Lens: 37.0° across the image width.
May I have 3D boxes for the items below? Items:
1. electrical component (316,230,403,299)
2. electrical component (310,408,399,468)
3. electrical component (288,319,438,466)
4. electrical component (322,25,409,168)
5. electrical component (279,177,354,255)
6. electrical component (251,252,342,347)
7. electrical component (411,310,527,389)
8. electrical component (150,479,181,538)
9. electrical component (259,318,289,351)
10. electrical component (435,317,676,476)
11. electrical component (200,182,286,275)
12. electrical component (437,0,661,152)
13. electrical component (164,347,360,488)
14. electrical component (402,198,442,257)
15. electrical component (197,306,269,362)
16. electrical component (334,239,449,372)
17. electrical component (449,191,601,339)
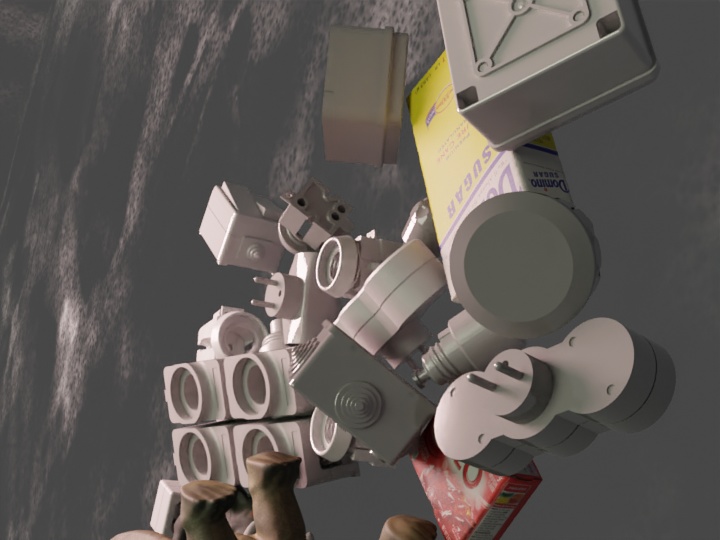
[{"bbox_3d":[0.000,0.000,0.826,0.048,0.055,0.066,-29,54,56],"label":"electrical component"},{"bbox_3d":[-0.003,0.117,0.785,0.066,0.055,0.048,26,103,62],"label":"electrical component"},{"bbox_3d":[-0.001,0.079,0.703,0.048,0.100,0.100,-51,3,-3],"label":"electrical component"},{"bbox_3d":[0.004,-0.130,0.820,0.113,0.057,0.078,91,-176,-78],"label":"electrical component"},{"bbox_3d":[-0.042,-0.042,0.925,0.048,0.066,0.055,-54,3,-34],"label":"electrical component"},{"bbox_3d":[-0.053,0.024,0.891,0.043,0.079,0.077,-11,70,60],"label":"electrical component"},{"bbox_3d":[0.067,0.048,0.670,0.078,0.040,0.040,-35,41,11],"label":"electrical component"},{"bbox_3d":[-0.168,0.228,1.046,0.077,0.066,0.047,20,97,62],"label":"electrical component"},{"bbox_3d":[-0.068,0.073,0.939,0.043,0.043,0.062,-49,38,44],"label":"electrical component"},{"bbox_3d":[0.090,0.066,0.578,0.138,0.074,0.052,-30,47,40],"label":"electrical component"},{"bbox_3d":[-0.108,-0.040,1.040,0.096,0.062,0.061,48,122,57],"label":"electrical component"},{"bbox_3d":[0.108,-0.142,0.635,0.109,0.056,0.108,-25,54,27],"label":"electrical component"},{"bbox_3d":[-0.089,0.121,0.879,0.186,0.060,0.105,-13,84,49],"label":"electrical component"},{"bbox_3d":[0.045,-0.019,0.771,0.061,0.035,0.035,-65,30,29],"label":"electrical component"},{"bbox_3d":[-0.121,0.071,1.026,0.057,0.058,0.078,-32,52,58],"label":"electrical component"},{"bbox_3d":[0.027,0.045,0.763,0.073,0.052,0.138,48,138,9],"label":"electrical component"},{"bbox_3d":[0.095,-0.004,0.600,0.080,0.051,0.080,3,97,23],"label":"electrical component"}]
